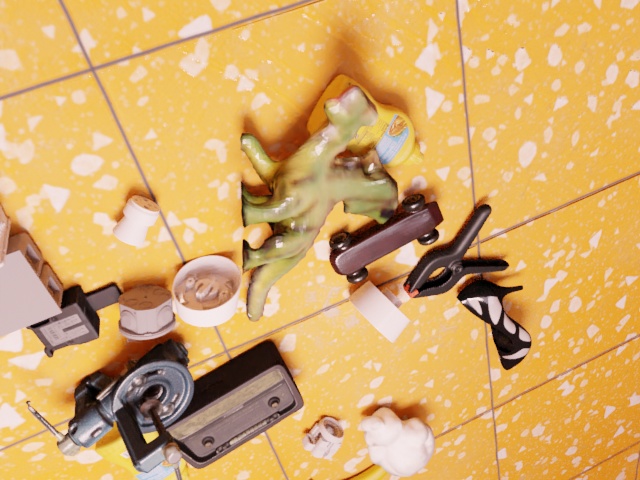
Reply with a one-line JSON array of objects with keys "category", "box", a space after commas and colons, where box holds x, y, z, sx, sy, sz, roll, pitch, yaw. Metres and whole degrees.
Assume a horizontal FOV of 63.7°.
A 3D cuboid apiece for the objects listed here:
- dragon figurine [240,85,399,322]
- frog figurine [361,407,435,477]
[{"category": "dragon figurine", "box": [0.002, -0.037, 0.742, 0.243, 0.125, 0.400, -6, 132, -11]}, {"category": "frog figurine", "box": [0.159, 0.412, 1.062, 0.136, 0.126, 0.156, -23, 138, 15]}]
